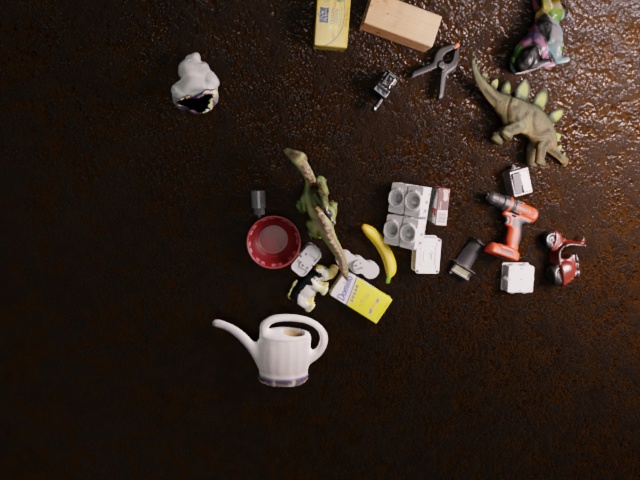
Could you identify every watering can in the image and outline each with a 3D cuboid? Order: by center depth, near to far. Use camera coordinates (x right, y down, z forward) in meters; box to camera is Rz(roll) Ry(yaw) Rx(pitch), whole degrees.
[{"bbox_3d":[-0.150,0.331,1.560,0.348,0.105,0.223,2,99,-6],"label":"watering can"}]

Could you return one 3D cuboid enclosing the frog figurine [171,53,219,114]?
[{"bbox_3d":[-0.357,-0.441,1.456,0.137,0.121,0.162,-25,64,7],"label":"frog figurine"}]

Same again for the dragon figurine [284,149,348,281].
[{"bbox_3d":[0.004,-0.073,1.441,0.122,0.242,0.411,-26,87,-1],"label":"dragon figurine"}]
